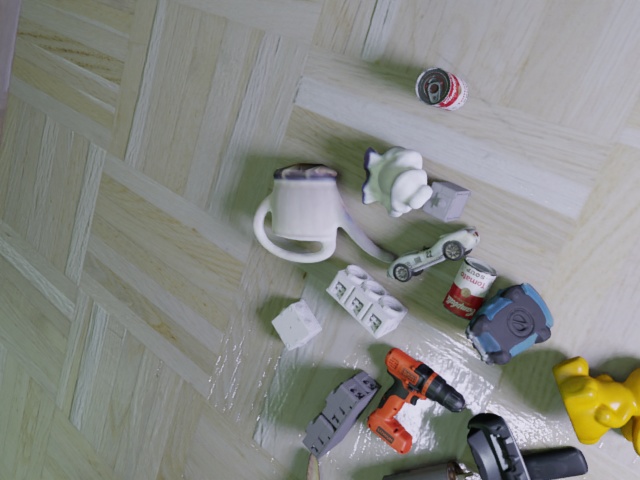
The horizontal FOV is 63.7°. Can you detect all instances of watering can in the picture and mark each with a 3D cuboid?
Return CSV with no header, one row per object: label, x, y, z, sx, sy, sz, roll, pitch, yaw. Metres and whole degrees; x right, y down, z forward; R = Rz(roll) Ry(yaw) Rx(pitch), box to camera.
watering can,0.003,-0.058,1.145,0.348,0.104,0.223,4,96,23

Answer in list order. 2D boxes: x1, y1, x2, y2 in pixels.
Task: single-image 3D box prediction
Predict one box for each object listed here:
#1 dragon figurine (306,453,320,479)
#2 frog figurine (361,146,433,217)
dragon figurine,-0.042,0.725,1.147,0.121,0.244,0.412,-18,86,39
frog figurine,0.165,-0.112,1.005,0.160,0.121,0.138,19,87,46
